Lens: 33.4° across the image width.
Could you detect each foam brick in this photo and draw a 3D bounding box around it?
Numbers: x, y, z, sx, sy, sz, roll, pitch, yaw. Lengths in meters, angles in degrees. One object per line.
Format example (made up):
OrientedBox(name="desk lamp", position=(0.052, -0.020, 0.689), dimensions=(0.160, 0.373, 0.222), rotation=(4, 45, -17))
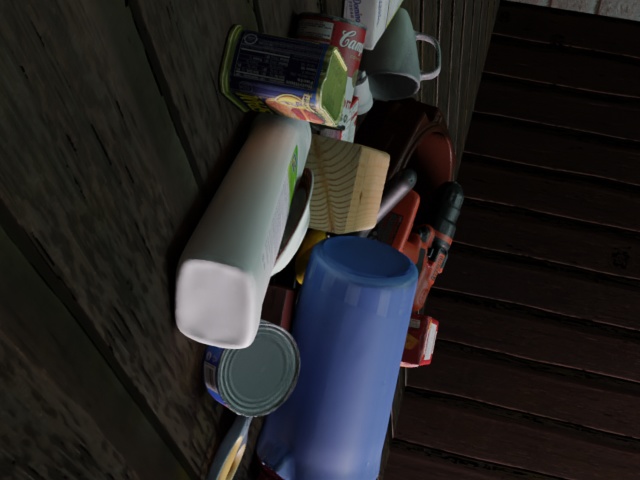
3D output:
OrientedBox(name="foam brick", position=(-0.057, 0.079, 1.022), dimensions=(0.051, 0.053, 0.078), rotation=(22, 81, -79))

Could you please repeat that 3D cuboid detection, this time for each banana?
OrientedBox(name="banana", position=(-0.009, 0.018, 1.198), dimensions=(0.198, 0.037, 0.070), rotation=(-90, -176, -77))

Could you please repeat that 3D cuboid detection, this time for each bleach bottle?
OrientedBox(name="bleach bottle", position=(-0.053, -0.031, 0.904), dimensions=(0.250, 0.068, 0.103), rotation=(-71, 171, -48))

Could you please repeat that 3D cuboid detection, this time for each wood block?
OrientedBox(name="wood block", position=(0.010, -0.061, 1.122), dimensions=(0.206, 0.090, 0.091), rotation=(-10, 112, -79))

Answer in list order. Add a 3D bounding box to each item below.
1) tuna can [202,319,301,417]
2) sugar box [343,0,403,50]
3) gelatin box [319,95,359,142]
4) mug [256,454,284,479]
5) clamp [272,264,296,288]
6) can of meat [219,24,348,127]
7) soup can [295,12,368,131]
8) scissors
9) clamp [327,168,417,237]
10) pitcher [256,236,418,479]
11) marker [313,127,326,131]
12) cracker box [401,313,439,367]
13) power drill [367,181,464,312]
OrientedBox(name="tuna can", position=(-0.062, 0.113, 0.956), dimensions=(0.085, 0.034, 0.086), rotation=(-7, 103, -33))
OrientedBox(name="sugar box", position=(0.070, -0.307, 1.289), dimensions=(0.176, 0.048, 0.093), rotation=(-57, 157, -53))
OrientedBox(name="gelatin box", position=(0.019, -0.123, 1.262), dimensions=(0.073, 0.030, 0.089), rotation=(-54, 154, -62))
OrientedBox(name="mug", position=(-0.039, 0.270, 1.266), dimensions=(0.117, 0.093, 0.081), rotation=(-37, 148, -16))
OrientedBox(name="clamp", position=(-0.052, 0.124, 1.141), dimensions=(0.120, 0.039, 0.171), rotation=(-50, 144, -55))
OrientedBox(name="can of meat", position=(-0.026, -0.132, 0.870), dimensions=(0.102, 0.084, 0.057), rotation=(29, 73, -79))
OrientedBox(name="soup can", position=(0.002, -0.162, 1.032), dimensions=(0.068, 0.068, 0.102), rotation=(-3, 105, -79))
OrientedBox(name="scissors", position=(-0.070, 0.173, 1.079), dimensions=(0.096, 0.016, 0.201), rotation=(92, 23, -66))
OrientedBox(name="clamp", position=(0.029, -0.015, 1.293), dimensions=(0.210, 0.036, 0.165), rotation=(-61, -152, 8))
OrientedBox(name="pitcher", position=(0.027, 0.122, 1.085), dimensions=(0.149, 0.145, 0.243), rotation=(-96, -162, -67))
OrientedBox(name="marker", position=(0.015, -0.170, 1.219), dimensions=(0.020, 0.020, 0.121), rotation=(89, 17, -48))
OrientedBox(name="cracker box", position=(0.065, 0.122, 1.408), dimensions=(0.213, 0.164, 0.072), rotation=(30, 70, -79))
OrientedBox(name="power drill", position=(0.121, -0.009, 1.364), dimensions=(0.187, 0.057, 0.184), rotation=(32, 77, -62))
